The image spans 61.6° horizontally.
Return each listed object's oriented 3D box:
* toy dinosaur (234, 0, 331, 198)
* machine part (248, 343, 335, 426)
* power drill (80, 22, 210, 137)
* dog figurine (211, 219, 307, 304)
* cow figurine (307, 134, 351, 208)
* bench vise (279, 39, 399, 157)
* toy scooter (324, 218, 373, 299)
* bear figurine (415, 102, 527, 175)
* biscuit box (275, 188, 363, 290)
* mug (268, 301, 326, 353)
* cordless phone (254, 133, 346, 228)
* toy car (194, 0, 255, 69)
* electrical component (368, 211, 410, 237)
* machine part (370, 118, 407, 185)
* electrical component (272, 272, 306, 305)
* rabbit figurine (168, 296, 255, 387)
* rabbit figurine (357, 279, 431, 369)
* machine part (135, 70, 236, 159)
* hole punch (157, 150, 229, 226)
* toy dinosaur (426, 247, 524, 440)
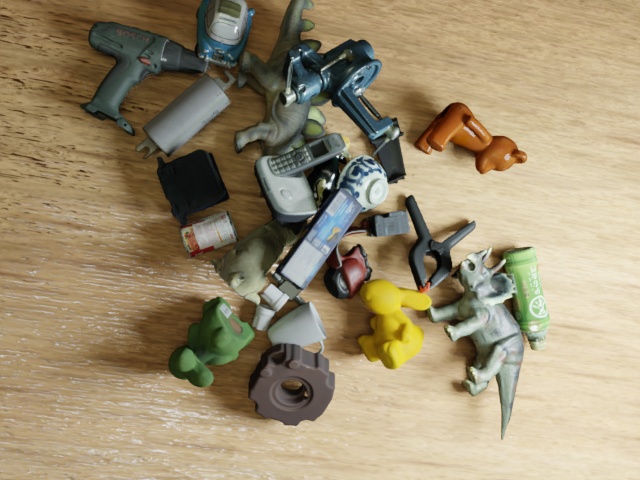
[{"bbox_3d":[-0.070,-0.313,1.085,0.198,0.105,0.470,4,99,-14],"label":"toy dinosaur"},{"bbox_3d":[-0.056,0.294,1.080,0.179,0.056,0.179,-1,116,-2],"label":"machine part"},{"bbox_3d":[-0.360,-0.313,1.059,0.232,0.086,0.207,24,92,-7],"label":"power drill"},{"bbox_3d":[-0.105,0.014,1.049,0.121,0.172,0.190,43,93,-17],"label":"dog figurine"},{"bbox_3d":[0.013,-0.143,1.093,0.068,0.098,0.167,23,92,-5],"label":"cow figurine"},{"bbox_3d":[0.048,-0.271,0.998,0.223,0.129,0.240,-34,82,-35],"label":"bench vise"},{"bbox_3d":[0.060,0.024,1.113,0.135,0.075,0.183,-24,100,-24],"label":"toy scooter"},{"bbox_3d":[0.318,-0.190,1.123,0.196,0.120,0.132,40,89,-11],"label":"bear figurine"},{"bbox_3d":[-0.002,-0.003,1.025,0.059,0.063,0.202,38,79,-10],"label":"biscuit box"},{"bbox_3d":[-0.046,0.194,1.105,0.107,0.081,0.109,-23,101,5],"label":"mug"},{"bbox_3d":[-0.022,-0.119,1.024,0.184,0.088,0.147,-26,62,2],"label":"cordless phone"},{"bbox_3d":[-0.188,-0.424,1.047,0.109,0.103,0.161,13,66,-17],"label":"toy car"},{"bbox_3d":[0.145,-0.033,1.100,0.075,0.119,0.047,-8,91,-9],"label":"electrical component"},{"bbox_3d":[0.149,-0.187,1.140,0.084,0.039,0.138,-13,90,-12],"label":"machine part"},{"bbox_3d":[-0.054,0.092,1.126,0.063,0.021,0.094,-43,94,-5],"label":"electrical component"},{"bbox_3d":[-0.227,0.223,1.056,0.170,0.159,0.121,-41,105,10],"label":"rabbit figurine"},{"bbox_3d":[0.148,0.154,1.098,0.162,0.122,0.173,-27,97,-14],"label":"rabbit figurine"},{"bbox_3d":[-0.265,-0.248,1.071,0.243,0.079,0.079,-42,95,-6],"label":"machine part"},{"bbox_3d":[-0.250,-0.112,1.075,0.116,0.092,0.142,-20,96,6],"label":"hole punch"},{"bbox_3d":[0.362,0.201,1.134,0.192,0.131,0.404,-28,100,-5],"label":"toy dinosaur"}]
